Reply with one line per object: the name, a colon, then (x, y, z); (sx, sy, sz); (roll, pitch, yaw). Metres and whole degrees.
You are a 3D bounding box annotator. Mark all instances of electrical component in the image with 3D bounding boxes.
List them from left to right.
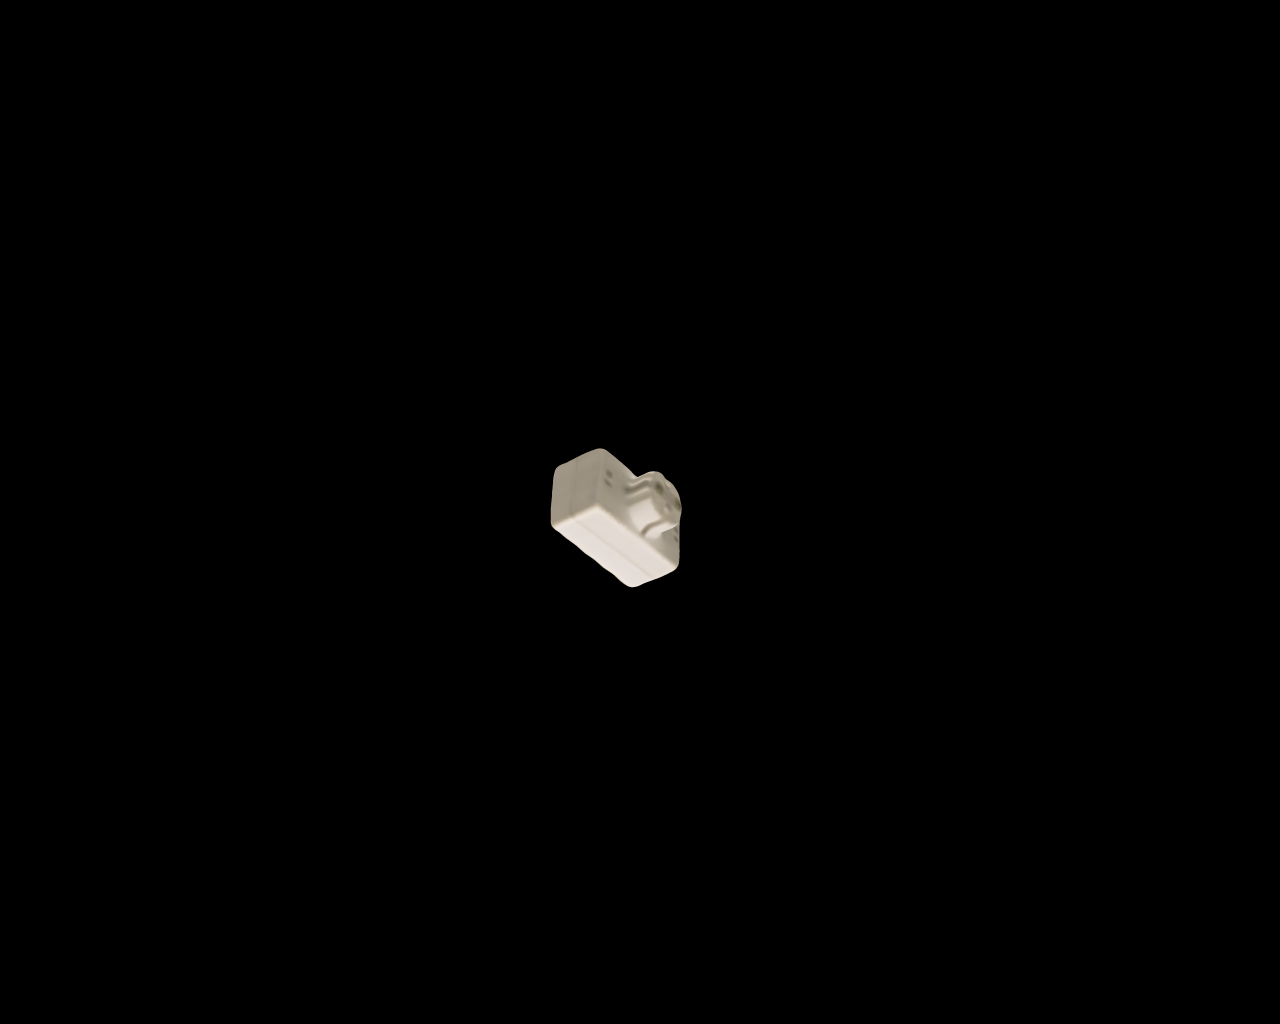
electrical component: (0.001, -0.003, 0.650); (0.075, 0.047, 0.083); (-25, -44, 28)
